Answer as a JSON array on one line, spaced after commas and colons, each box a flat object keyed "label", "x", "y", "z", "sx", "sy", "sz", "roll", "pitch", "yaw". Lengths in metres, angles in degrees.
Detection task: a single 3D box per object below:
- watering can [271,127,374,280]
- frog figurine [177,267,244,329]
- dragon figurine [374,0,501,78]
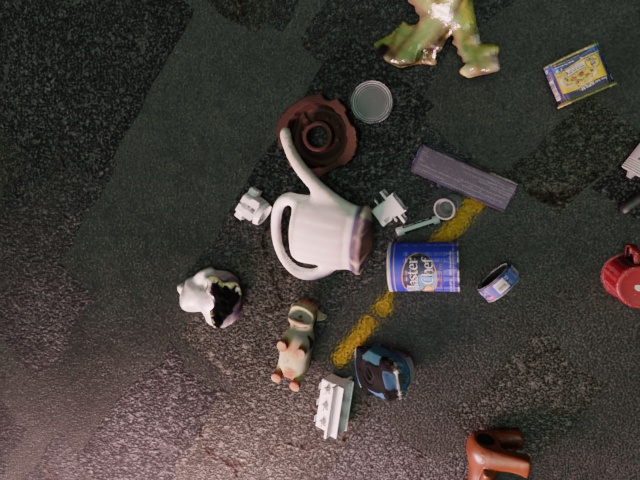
[{"label": "watering can", "x": 0.003, "y": -0.054, "z": 1.067, "sx": 0.225, "sy": 0.106, "sz": 0.340, "roll": 11, "pitch": 121, "yaw": 13}, {"label": "frog figurine", "x": -0.256, "y": 0.134, "z": 1.200, "sx": 0.159, "sy": 0.124, "sz": 0.136, "roll": -6, "pitch": 110, "yaw": 52}, {"label": "dragon figurine", "x": 0.186, "y": -0.453, "z": 0.988, "sx": 0.413, "sy": 0.123, "sz": 0.239, "roll": 38, "pitch": 114, "yaw": 16}]
